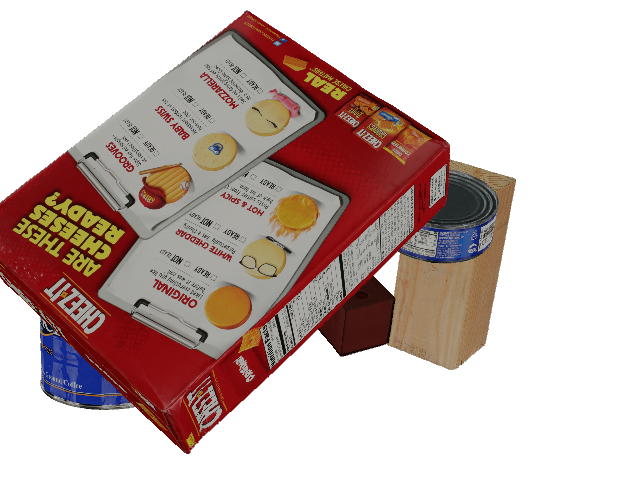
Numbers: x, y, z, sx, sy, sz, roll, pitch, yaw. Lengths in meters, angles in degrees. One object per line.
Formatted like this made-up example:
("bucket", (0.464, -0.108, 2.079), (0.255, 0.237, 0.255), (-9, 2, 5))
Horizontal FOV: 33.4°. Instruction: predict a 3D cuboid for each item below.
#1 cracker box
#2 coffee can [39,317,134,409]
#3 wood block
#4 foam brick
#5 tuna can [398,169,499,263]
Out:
("cracker box", (-0.057, -0.013, 0.602), (0.164, 0.213, 0.072), (37, -22, 26))
("coffee can", (-0.153, 0.038, 0.777), (0.103, 0.140, 0.103), (3, 16, -1))
("wood block", (0.145, 0.026, 1.193), (0.090, 0.206, 0.090), (19, 25, 28))
("foam brick", (0.024, 0.058, 0.955), (0.052, 0.051, 0.078), (-13, 35, -27))
("tuna can", (0.087, -0.019, 0.786), (0.086, 0.034, 0.086), (2, 32, -2))
